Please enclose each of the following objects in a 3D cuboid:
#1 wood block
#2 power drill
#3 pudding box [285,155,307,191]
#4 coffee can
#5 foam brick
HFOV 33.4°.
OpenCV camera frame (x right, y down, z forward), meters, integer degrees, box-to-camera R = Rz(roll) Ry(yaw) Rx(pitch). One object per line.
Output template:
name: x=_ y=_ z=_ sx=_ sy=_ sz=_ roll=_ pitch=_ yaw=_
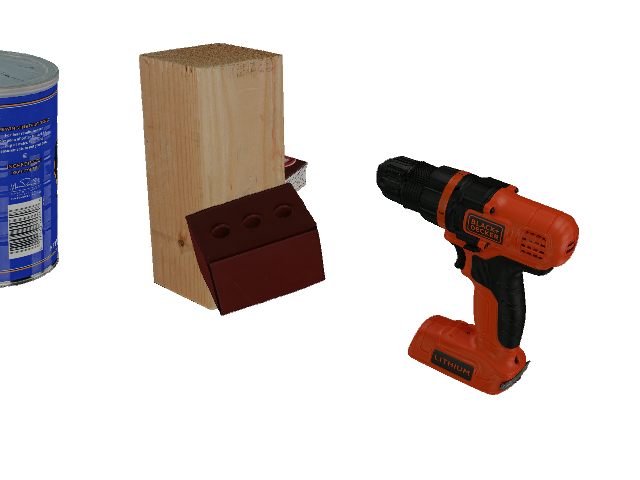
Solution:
wood block: x=-0.091 y=-0.059 z=0.923 sx=0.090 sy=0.206 sz=0.091 roll=-18 pitch=27 yaw=-40
power drill: x=0.122 y=0.029 z=0.924 sx=0.185 sy=0.188 sz=0.057 roll=25 pitch=40 yaw=30
pudding box: x=-0.081 y=-0.075 z=1.328 sx=0.090 sy=0.039 sz=0.113 roll=17 pitch=35 yaw=23
coffee can: x=-0.232 y=-0.051 z=0.735 sx=0.103 sy=0.140 sz=0.103 roll=5 pitch=23 yaw=-2
foam brick: x=-0.043 y=0.005 z=0.713 sx=0.078 sy=0.051 sz=0.053 roll=-19 pitch=42 yaw=-12
